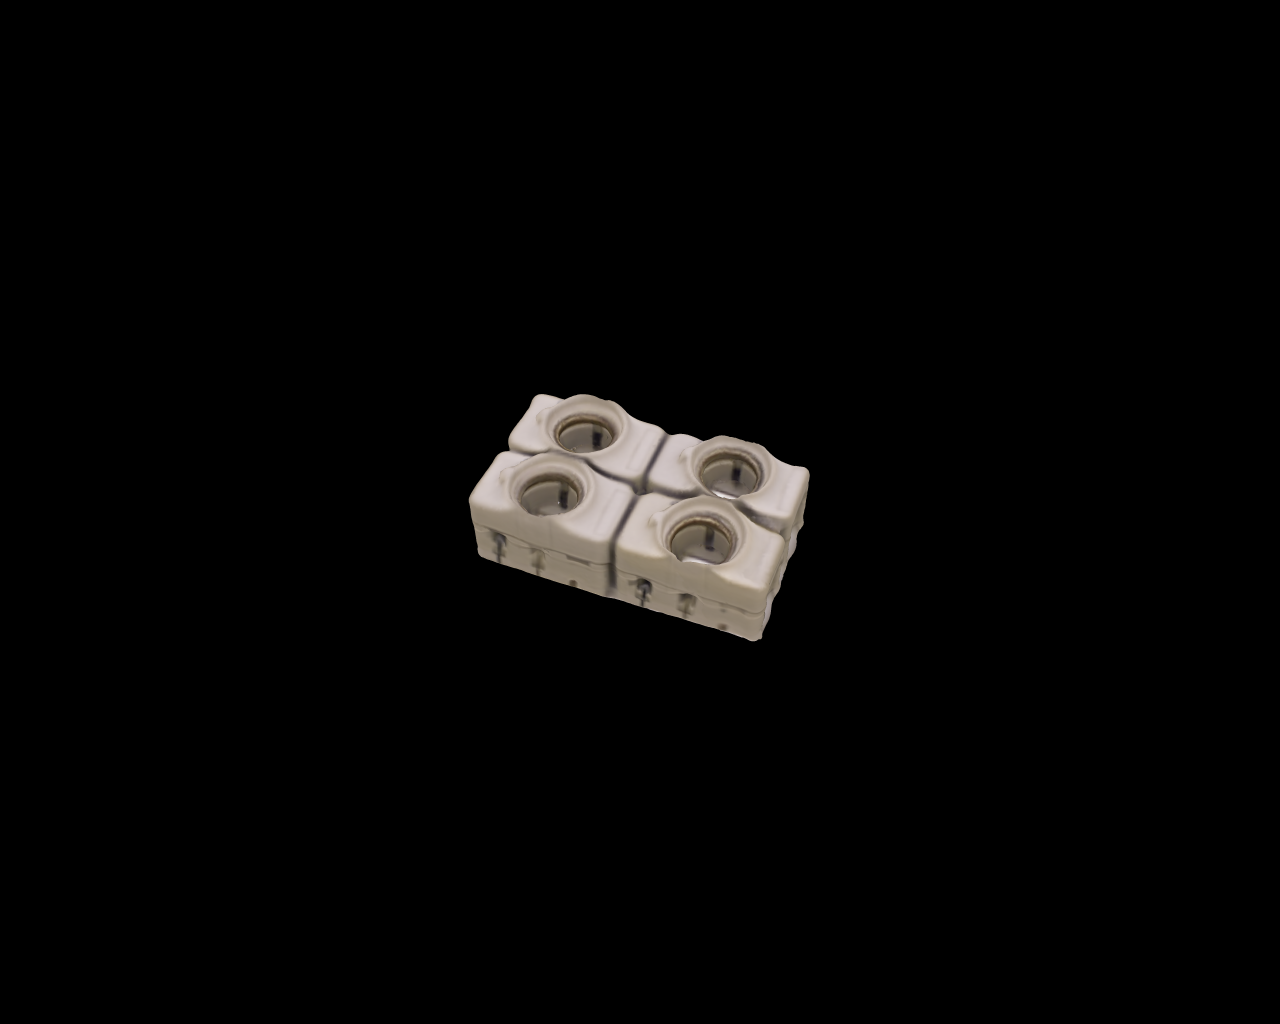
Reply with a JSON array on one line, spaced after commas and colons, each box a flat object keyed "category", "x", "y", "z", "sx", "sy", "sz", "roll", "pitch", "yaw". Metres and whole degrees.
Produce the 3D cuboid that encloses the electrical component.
[{"category": "electrical component", "x": 0.001, "y": -0.003, "z": 0.650, "sx": 0.186, "sy": 0.106, "sz": 0.060, "roll": 17, "pitch": -39, "yaw": 14}]
